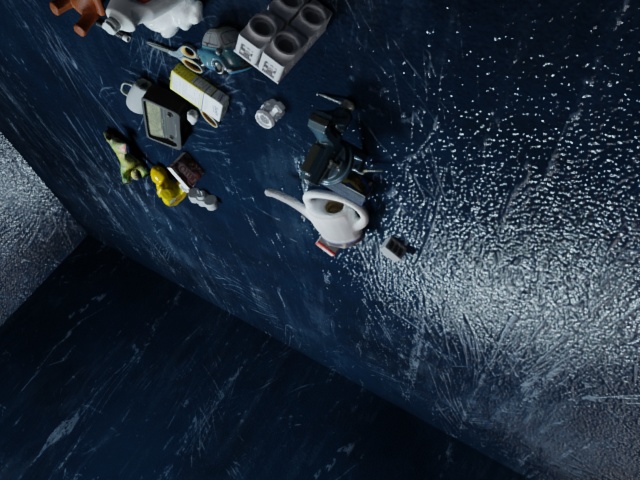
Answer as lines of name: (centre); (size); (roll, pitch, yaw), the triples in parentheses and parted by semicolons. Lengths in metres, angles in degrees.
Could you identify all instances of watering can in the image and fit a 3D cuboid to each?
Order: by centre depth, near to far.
watering can: (0.005, -0.080, 1.596); (0.348, 0.106, 0.219); (10, 146, 32)

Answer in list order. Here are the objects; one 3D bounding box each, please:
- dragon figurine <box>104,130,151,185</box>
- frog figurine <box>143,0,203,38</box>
dragon figurine: (-0.821, -0.355, 2.162); (0.240, 0.123, 0.411); (64, 163, -14)
frog figurine: (-0.357, -0.544, 1.226); (0.161, 0.124, 0.134); (39, 137, 17)
